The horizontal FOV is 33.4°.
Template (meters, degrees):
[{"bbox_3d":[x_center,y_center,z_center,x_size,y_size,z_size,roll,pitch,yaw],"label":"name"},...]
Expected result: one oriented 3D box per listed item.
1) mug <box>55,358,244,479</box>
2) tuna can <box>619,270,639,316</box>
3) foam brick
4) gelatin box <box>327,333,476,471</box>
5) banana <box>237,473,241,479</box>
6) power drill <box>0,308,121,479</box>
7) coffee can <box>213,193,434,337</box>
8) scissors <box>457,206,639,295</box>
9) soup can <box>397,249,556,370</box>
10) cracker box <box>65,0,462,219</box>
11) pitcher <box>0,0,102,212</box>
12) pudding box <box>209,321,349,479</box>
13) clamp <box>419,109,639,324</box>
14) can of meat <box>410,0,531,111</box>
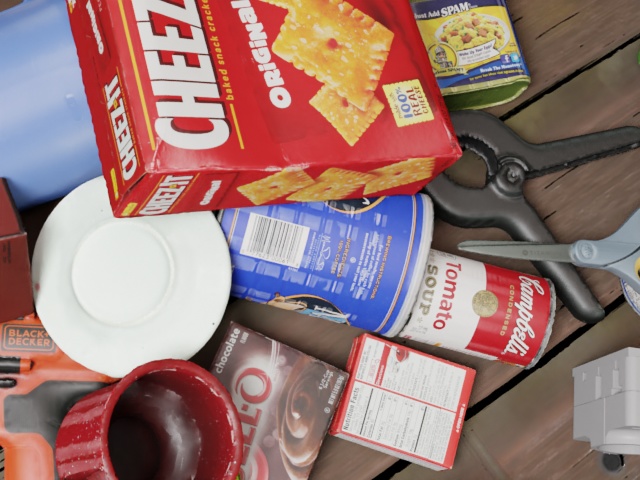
[{"bbox_3d":[-0.113,0.128,0.629,0.117,0.082,0.093,-34,97,-40],"label":"mug"},{"bbox_3d":[0.277,0.025,0.822,0.086,0.034,0.086,2,73,-8],"label":"tuna can"},{"bbox_3d":[-0.209,0.010,0.654,0.052,0.078,0.051,-14,51,-24],"label":"foam brick"},{"bbox_3d":[0.057,0.114,0.751,0.089,0.030,0.073,19,72,-7],"label":"gelatin box"},{"bbox_3d":[-0.104,0.223,0.670,0.069,0.037,0.197,45,84,-4],"label":"banana"},{"bbox_3d":[-0.214,0.131,0.672,0.184,0.057,0.187,3,73,-12],"label":"power drill"},{"bbox_3d":[-0.005,0.001,0.733,0.140,0.103,0.103,14,71,-8],"label":"coffee can"},{"bbox_3d":[0.205,-0.006,0.790,0.201,0.016,0.096,18,69,-6],"label":"scissors"},{"bbox_3d":[0.107,0.048,0.762,0.102,0.069,0.068,15,71,-7],"label":"soup can"},{"bbox_3d":[-0.034,-0.106,0.659,0.213,0.072,0.164,-5,70,-31],"label":"cracker box"},{"bbox_3d":[-0.251,-0.072,0.688,0.242,0.145,0.149,-25,58,-15],"label":"pitcher"},{"bbox_3d":[-0.044,0.125,0.721,0.090,0.039,0.113,25,71,-4],"label":"pudding box"},{"bbox_3d":[0.144,-0.034,0.810,0.210,0.036,0.164,14,72,-7],"label":"clamp"},{"bbox_3d":[0.105,-0.146,0.826,0.102,0.057,0.084,-12,78,-15],"label":"can of meat"}]
